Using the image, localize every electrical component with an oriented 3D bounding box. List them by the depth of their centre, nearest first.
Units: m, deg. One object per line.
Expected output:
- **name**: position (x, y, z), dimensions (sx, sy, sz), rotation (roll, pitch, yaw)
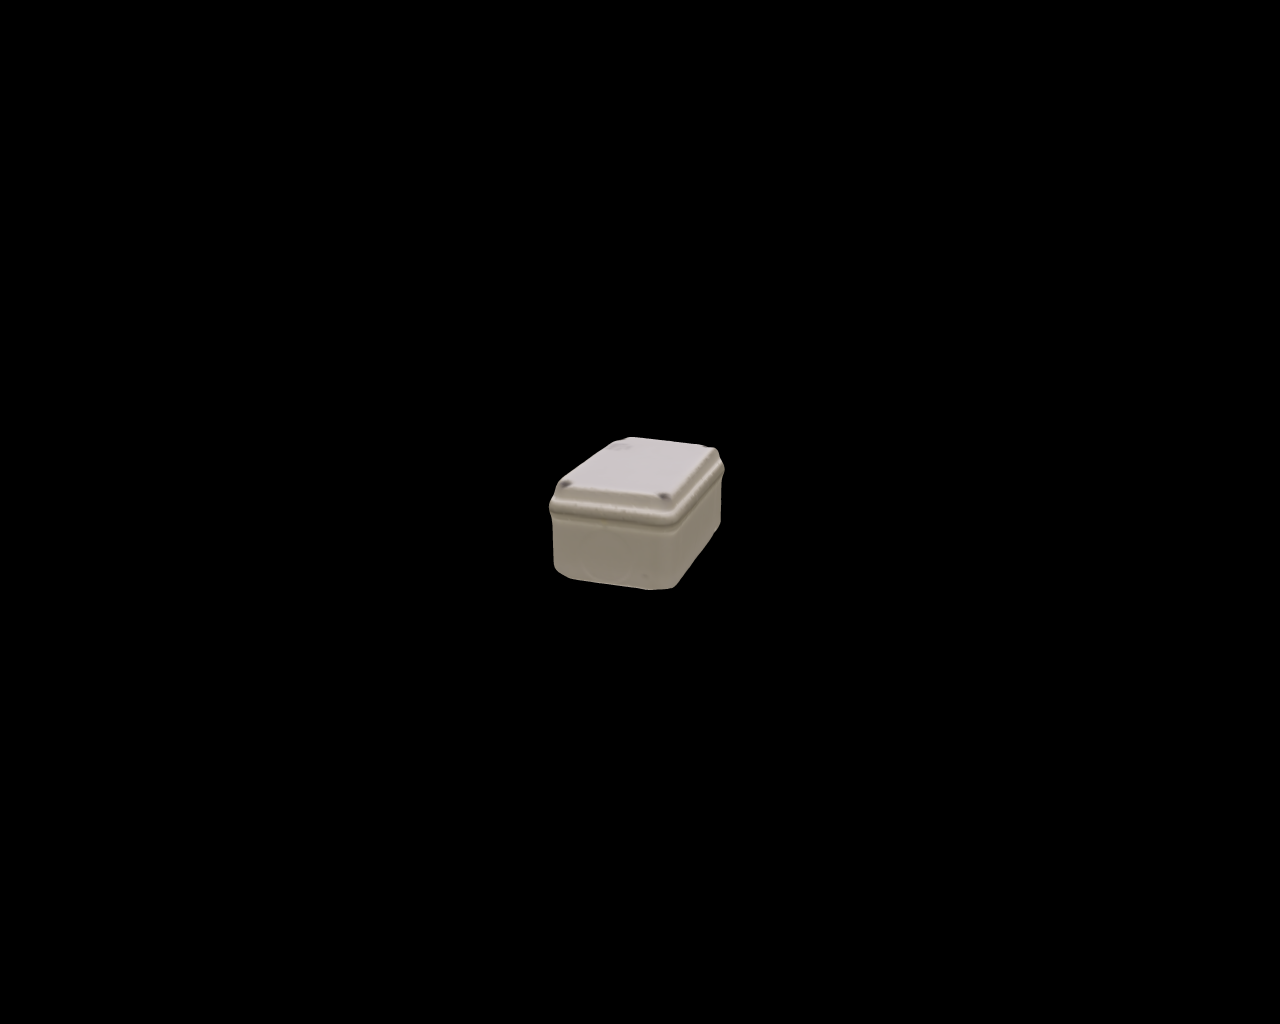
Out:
- **electrical component**: position (0.001, -0.003, 0.650), dimensions (0.078, 0.057, 0.113), rotation (7, 22, 18)
